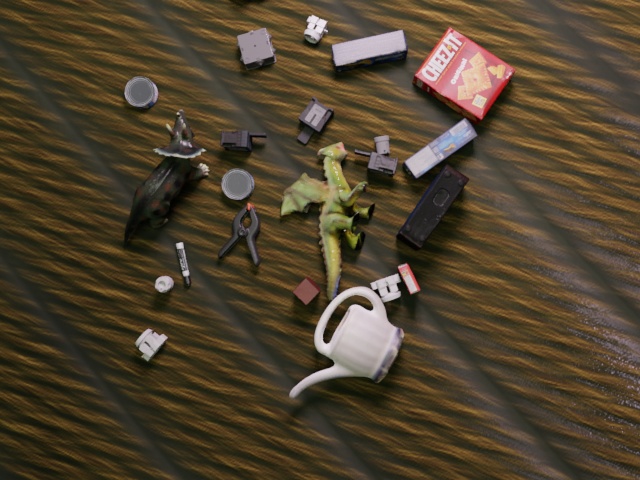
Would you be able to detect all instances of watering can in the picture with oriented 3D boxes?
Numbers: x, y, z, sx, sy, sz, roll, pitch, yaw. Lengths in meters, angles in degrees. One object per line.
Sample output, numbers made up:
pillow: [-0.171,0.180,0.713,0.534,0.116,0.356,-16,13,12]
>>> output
watering can: [0.080,0.298,1.347,0.224,0.104,0.348,28,89,3]

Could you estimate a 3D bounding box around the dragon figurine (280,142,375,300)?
dragon figurine: [0.004,-0.070,1.388,0.244,0.121,0.411,21,87,21]
